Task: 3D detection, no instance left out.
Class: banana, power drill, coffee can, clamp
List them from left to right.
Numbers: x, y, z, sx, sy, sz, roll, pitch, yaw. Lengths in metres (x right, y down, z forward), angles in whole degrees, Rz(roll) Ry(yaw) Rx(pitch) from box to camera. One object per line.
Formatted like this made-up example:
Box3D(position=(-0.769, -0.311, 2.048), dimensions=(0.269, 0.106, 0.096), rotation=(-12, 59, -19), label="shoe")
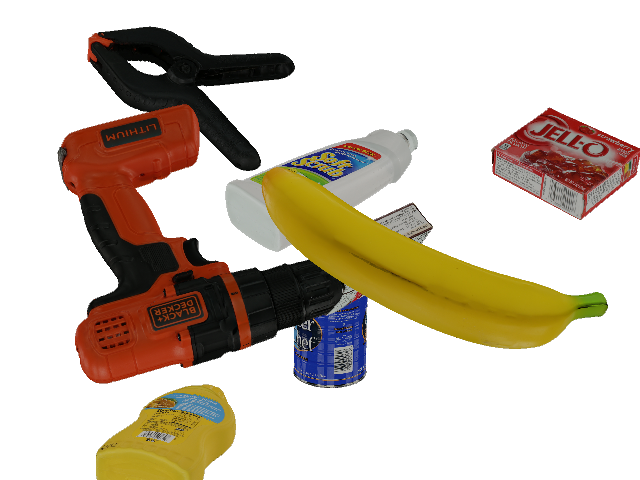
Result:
Box3D(position=(-0.094, -0.004, 0.743), dimensions=(0.184, 0.188, 0.057), rotation=(-15, -30, -15), label="power drill")
Box3D(position=(-0.105, -0.138, 0.886), dimensions=(0.171, 0.120, 0.039), rotation=(29, -39, -2), label="clamp")
Box3D(position=(0.014, 0.116, 1.460), dimensions=(0.103, 0.140, 0.103), rotation=(0, 19, 0), label="coffee can")
Box3D(position=(0.042, 0.011, 0.540), dimensions=(0.198, 0.037, 0.069), rotation=(24, 18, 20), label="banana")

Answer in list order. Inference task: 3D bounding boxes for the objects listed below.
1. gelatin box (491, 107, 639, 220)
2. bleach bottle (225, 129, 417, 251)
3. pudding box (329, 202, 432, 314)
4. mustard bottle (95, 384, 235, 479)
Box3D(position=(0.190, -0.062, 0.829), dimensions=(0.073, 0.030, 0.089), rotation=(-34, 49, -29), label="gelatin box")
Box3D(position=(0.014, -0.077, 1.282), dimensions=(0.250, 0.068, 0.103), rotation=(-30, 45, -31), label="bleach bottle")
Box3D(position=(0.045, 0.018, 1.031), dimensions=(0.113, 0.039, 0.090), rotation=(-26, -23, -38), label="pudding box")
Box3D(position=(-0.136, 0.189, 1.047), dimensions=(0.096, 0.058, 0.191), rotation=(7, 18, 15), label="mustard bottle")
